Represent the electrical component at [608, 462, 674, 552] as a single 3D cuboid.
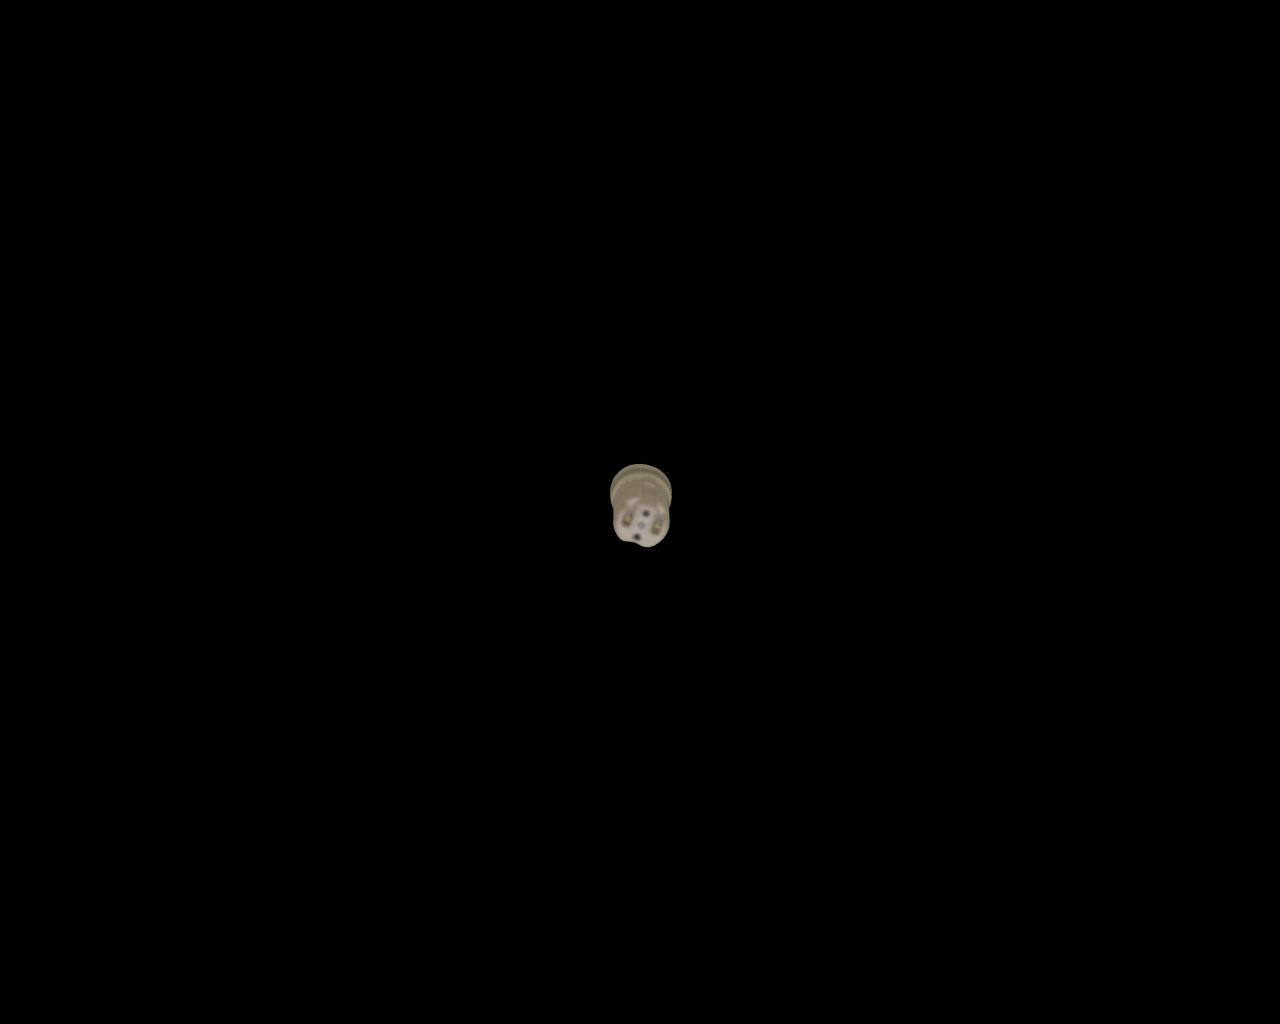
[{"bbox_3d":[0.001,-0.003,0.650,0.040,0.040,0.046,0,30,0],"label":"electrical component"}]
